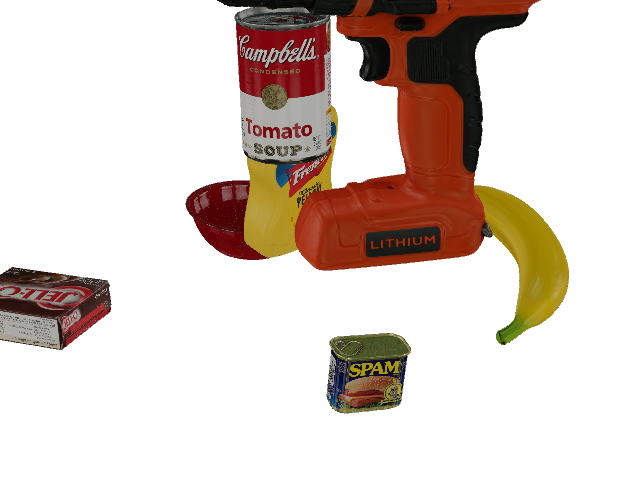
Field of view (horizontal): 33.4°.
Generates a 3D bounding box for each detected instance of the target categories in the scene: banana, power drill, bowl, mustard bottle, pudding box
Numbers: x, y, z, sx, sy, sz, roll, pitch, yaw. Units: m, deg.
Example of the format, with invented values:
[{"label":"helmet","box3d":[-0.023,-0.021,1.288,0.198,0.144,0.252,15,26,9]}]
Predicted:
[{"label":"banana","box3d":[0.155,0.005,0.850,0.069,0.037,0.198,-6,35,0]},{"label":"power drill","box3d":[0.027,-0.077,0.550,0.184,0.188,0.057,-4,32,-12]},{"label":"bowl","box3d":[-0.087,-0.020,1.321,0.162,0.055,0.162,4,25,-2]},{"label":"mustard bottle","box3d":[-0.025,-0.079,0.973,0.058,0.192,0.096,36,51,29]},{"label":"pudding box","box3d":[-0.268,0.062,1.003,0.114,0.039,0.090,5,20,19]}]

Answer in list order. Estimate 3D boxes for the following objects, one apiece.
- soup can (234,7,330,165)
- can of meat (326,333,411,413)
[{"label":"soup can","box3d":[-0.026,-0.113,0.772,0.068,0.102,0.068,-1,25,0]},{"label":"can of meat","box3d":[0.060,0.171,1.375,0.102,0.084,0.057,-2,24,-18]}]
